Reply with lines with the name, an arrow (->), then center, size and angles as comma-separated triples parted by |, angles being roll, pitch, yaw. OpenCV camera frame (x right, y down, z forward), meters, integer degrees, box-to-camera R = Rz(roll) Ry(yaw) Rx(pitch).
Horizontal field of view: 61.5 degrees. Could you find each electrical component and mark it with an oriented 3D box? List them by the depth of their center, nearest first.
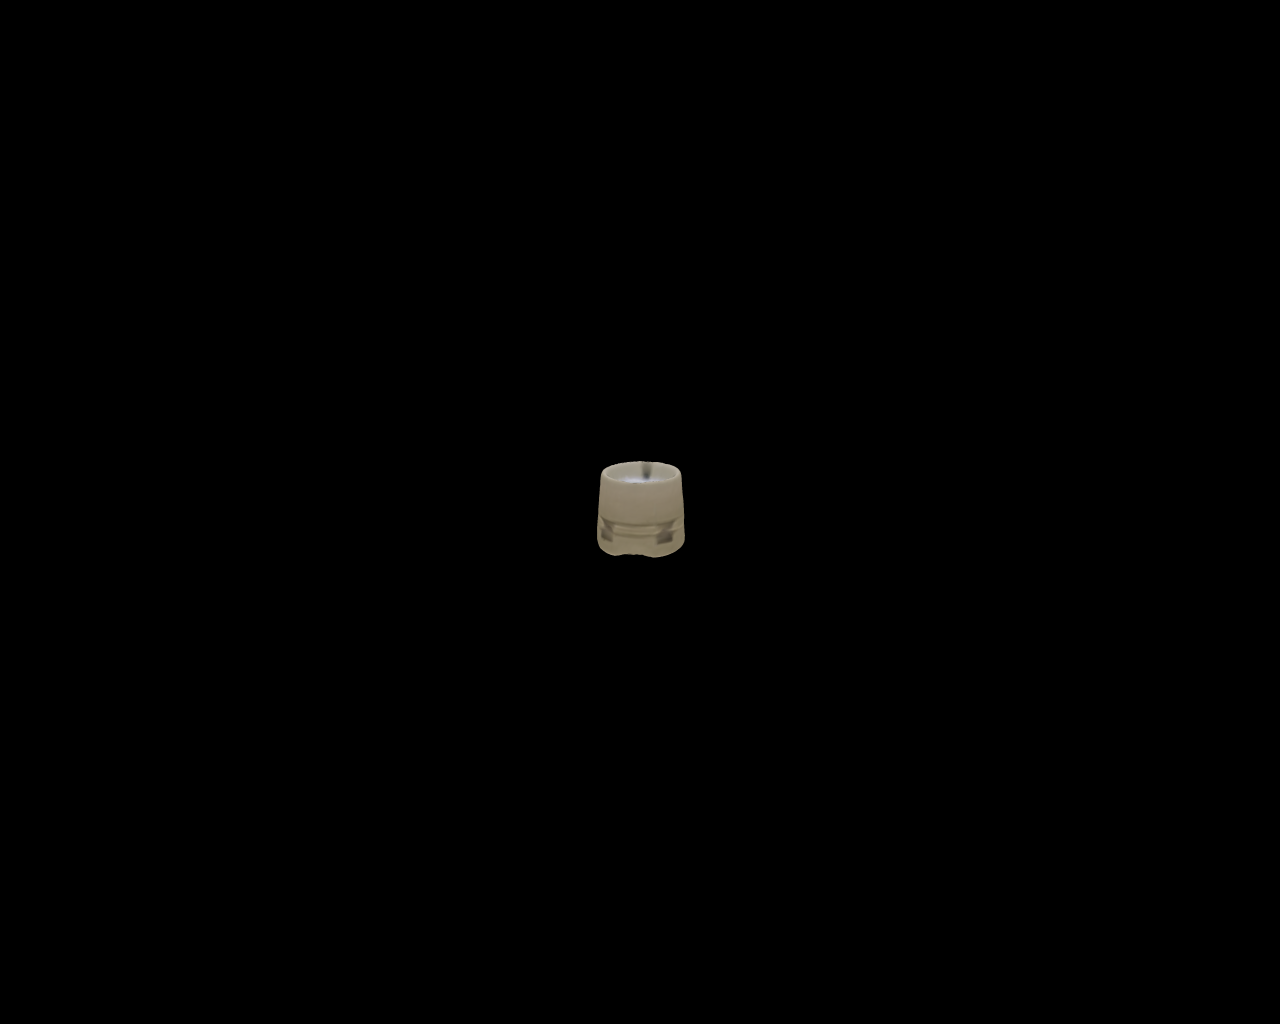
electrical component -> 0.001, -0.003, 0.650 | 0.055, 0.047, 0.055 | 0, 18, 0
